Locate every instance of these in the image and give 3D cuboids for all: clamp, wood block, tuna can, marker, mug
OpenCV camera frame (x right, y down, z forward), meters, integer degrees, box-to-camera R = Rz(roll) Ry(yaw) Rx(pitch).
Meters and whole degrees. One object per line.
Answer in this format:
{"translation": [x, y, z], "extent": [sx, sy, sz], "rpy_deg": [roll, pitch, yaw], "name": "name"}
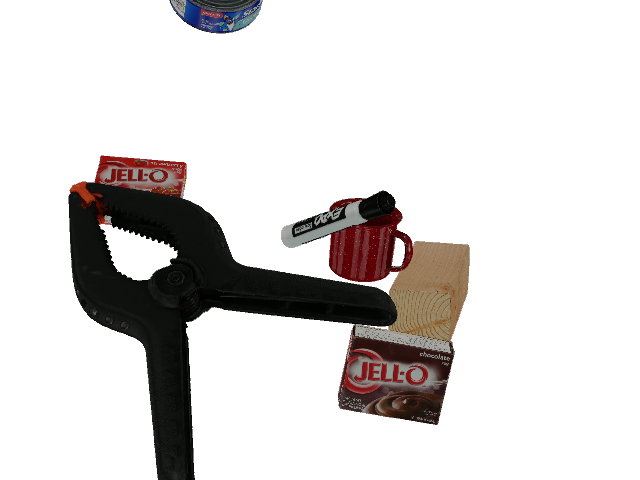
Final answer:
{"translation": [-0.070, 0.029, 0.624], "extent": [0.164, 0.210, 0.036], "rpy_deg": [-33, -30, -17], "name": "clamp"}
{"translation": [0.168, 0.079, 1.627], "extent": [0.091, 0.090, 0.206], "rpy_deg": [5, 21, 14], "name": "wood block"}
{"translation": [-0.091, -0.225, 0.943], "extent": [0.086, 0.086, 0.034], "rpy_deg": [0, -30, -14], "name": "tuna can"}
{"translation": [0.013, -0.016, 0.831], "extent": [0.020, 0.020, 0.121], "rpy_deg": [0, -12, -42], "name": "marker"}
{"translation": [0.064, 0.004, 1.356], "extent": [0.117, 0.081, 0.093], "rpy_deg": [17, 27, 25], "name": "mug"}

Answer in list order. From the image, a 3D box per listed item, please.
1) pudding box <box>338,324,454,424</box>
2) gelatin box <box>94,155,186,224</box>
{"translation": [0.082, 0.145, 1.160], "extent": [0.113, 0.090, 0.039], "rpy_deg": [9, 23, -2], "name": "pudding box"}
{"translation": [-0.183, -0.049, 1.070], "extent": [0.089, 0.073, 0.030], "rpy_deg": [5, -43, -3], "name": "gelatin box"}
